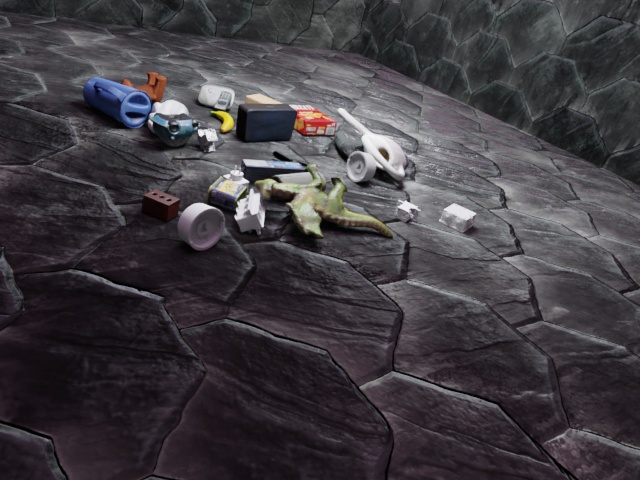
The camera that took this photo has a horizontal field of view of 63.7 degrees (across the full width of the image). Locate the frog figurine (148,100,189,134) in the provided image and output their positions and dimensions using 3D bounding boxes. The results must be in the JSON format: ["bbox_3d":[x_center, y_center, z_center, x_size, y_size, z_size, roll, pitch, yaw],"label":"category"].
[{"bbox_3d":[-0.540,-0.430,1.801,0.138,0.121,0.161,45,24,12],"label":"frog figurine"}]

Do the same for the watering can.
[{"bbox_3d":[0.212,-0.354,1.919,0.351,0.103,0.225,54,24,17],"label":"watering can"}]

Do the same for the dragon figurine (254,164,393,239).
[{"bbox_3d":[0.004,-0.072,1.436,0.411,0.119,0.248,32,41,6],"label":"dragon figurine"}]
